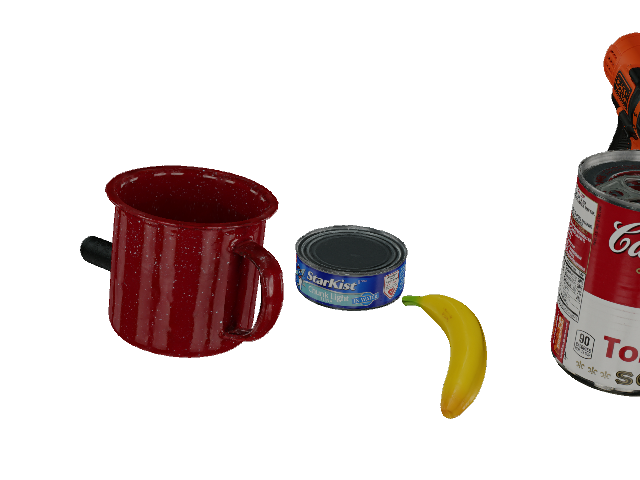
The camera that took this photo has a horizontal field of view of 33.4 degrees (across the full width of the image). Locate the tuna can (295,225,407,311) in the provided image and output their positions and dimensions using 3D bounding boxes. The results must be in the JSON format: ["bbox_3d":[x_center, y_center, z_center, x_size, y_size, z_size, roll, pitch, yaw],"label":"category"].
[{"bbox_3d":[0.023,0.021,0.821,0.086,0.034,0.086,2,25,-1],"label":"tuna can"}]

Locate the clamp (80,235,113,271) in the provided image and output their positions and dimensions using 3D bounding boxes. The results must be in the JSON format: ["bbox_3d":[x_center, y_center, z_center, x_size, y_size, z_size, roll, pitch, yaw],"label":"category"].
[{"bbox_3d":[-0.133,0.027,0.972,0.120,0.039,0.172,-15,30,-31],"label":"clamp"}]

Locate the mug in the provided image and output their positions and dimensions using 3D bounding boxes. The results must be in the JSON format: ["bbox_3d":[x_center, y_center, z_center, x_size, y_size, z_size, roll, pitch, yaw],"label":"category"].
[{"bbox_3d":[-0.065,0.016,0.583,0.117,0.081,0.093,24,26,34],"label":"mug"}]

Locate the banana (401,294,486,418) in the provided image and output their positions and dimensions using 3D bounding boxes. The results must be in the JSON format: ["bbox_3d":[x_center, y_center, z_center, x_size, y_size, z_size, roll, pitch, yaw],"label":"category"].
[{"bbox_3d":[0.139,0.111,1.110,0.069,0.037,0.198,-25,31,6],"label":"banana"}]

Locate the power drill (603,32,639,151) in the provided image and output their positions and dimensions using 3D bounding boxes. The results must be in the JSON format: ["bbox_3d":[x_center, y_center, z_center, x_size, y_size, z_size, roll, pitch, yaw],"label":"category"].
[{"bbox_3d":[0.242,-0.039,0.798,0.057,0.188,0.184,3,35,-3],"label":"power drill"}]

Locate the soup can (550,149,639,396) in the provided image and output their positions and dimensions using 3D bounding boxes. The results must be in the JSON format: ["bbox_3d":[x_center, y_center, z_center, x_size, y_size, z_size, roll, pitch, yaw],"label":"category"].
[{"bbox_3d":[0.152,0.015,0.518,0.068,0.102,0.068,2,27,-1],"label":"soup can"}]
